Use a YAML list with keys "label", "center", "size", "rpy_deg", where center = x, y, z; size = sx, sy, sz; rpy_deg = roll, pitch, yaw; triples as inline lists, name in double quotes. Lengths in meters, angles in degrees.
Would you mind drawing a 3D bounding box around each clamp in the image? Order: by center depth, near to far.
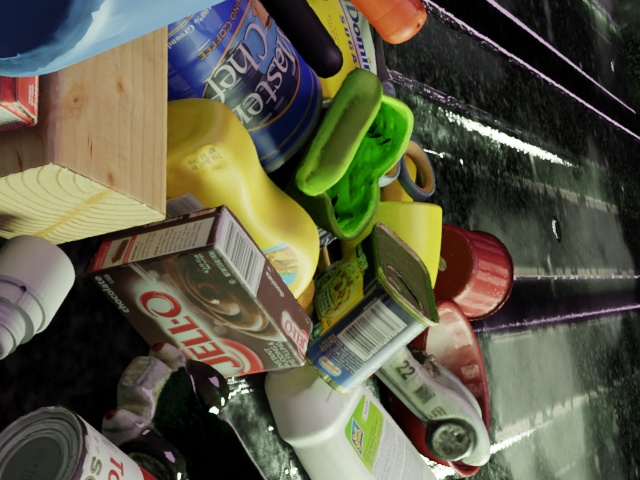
- label: "clamp"
  center: [-0.052, -0.219, 0.764]
  size: [0.210, 0.036, 0.164]
  rpy_deg: [44, 24, -16]

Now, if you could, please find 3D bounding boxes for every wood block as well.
- label: "wood block"
  center: [-0.138, -0.112, 0.551]
  size: [0.090, 0.091, 0.206]
  rpy_deg: [28, 54, -58]

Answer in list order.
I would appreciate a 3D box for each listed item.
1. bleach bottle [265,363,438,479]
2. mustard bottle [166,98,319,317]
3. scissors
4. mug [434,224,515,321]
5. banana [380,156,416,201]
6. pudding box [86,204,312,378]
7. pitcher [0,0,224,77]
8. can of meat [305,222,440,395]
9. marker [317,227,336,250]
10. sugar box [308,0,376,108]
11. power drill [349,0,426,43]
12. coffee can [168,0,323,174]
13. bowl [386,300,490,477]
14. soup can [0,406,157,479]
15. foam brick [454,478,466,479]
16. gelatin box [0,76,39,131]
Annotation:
- label: "bleach bottle"
  center: [0.026, 0.157, 0.812]
  size: [0.250, 0.068, 0.102]
  rpy_deg: [59, 27, -29]
- label: "mustard bottle"
  center: [-0.055, -0.004, 0.670]
  size: [0.191, 0.096, 0.058]
  rpy_deg: [52, 33, -43]
- label: "scissors"
  center: [0.069, -0.112, 0.932]
  size: [0.096, 0.016, 0.201]
  rpy_deg: [39, 40, -27]
- label: "mug"
  center: [0.128, 0.040, 1.052]
  size: [0.081, 0.093, 0.117]
  rpy_deg: [16, 102, -56]
- label: "banana"
  center: [0.074, -0.020, 1.007]
  size: [0.069, 0.037, 0.197]
  rpy_deg: [51, 37, -41]
- label: "pudding box"
  center: [-0.069, 0.036, 0.633]
  size: [0.113, 0.090, 0.039]
  rpy_deg: [58, 31, -35]
- label: "pitcher"
  center: [-0.081, -0.163, 0.458]
  size: [0.242, 0.149, 0.145]
  rpy_deg: [-48, 137, -55]
- label: "can of meat"
  center: [0.030, 0.047, 0.743]
  size: [0.057, 0.084, 0.102]
  rpy_deg: [42, 18, -18]
- label: "marker"
  center: [-0.005, 0.001, 0.823]
  size: [0.120, 0.020, 0.020]
  rpy_deg: [-36, 113, -45]
- label: "sugar box"
  center: [-0.001, -0.159, 0.902]
  size: [0.176, 0.048, 0.093]
  rpy_deg: [-17, 94, -63]
- label: "power drill"
  center: [0.031, -0.281, 0.967]
  size: [0.184, 0.057, 0.187]
  rpy_deg: [49, 28, -20]
- label: "coffee can"
  center: [-0.075, -0.115, 0.668]
  size: [0.140, 0.103, 0.102]
  rpy_deg: [48, 39, -46]
- label: "bowl"
  center: [0.104, 0.138, 0.983]
  size: [0.162, 0.055, 0.162]
  rpy_deg: [35, 50, -55]
- label: "soup can"
  center: [-0.114, 0.135, 0.527]
  size: [0.102, 0.069, 0.068]
  rpy_deg: [53, 36, -41]
- label: "foam brick"
  center: [0.103, 0.254, 0.939]
  size: [0.078, 0.051, 0.053]
  rpy_deg: [-50, 124, -58]
- label: "gelatin box"
  center: [-0.168, -0.082, 0.477]
  size: [0.030, 0.089, 0.073]
  rpy_deg: [40, 44, -65]
